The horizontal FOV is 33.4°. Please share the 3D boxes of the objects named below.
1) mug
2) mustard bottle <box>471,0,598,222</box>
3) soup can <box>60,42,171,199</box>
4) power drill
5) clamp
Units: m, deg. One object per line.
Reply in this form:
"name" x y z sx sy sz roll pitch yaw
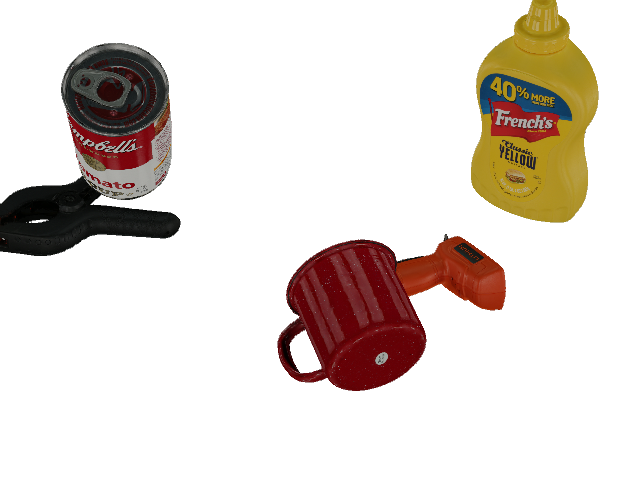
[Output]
"mug" 0.019 0.066 0.816 0.117 0.081 0.093 -31 -39 8
"mustard bottle" 0.170 -0.106 0.847 0.096 0.192 0.058 25 51 28
"soup can" -0.136 -0.078 0.724 0.068 0.068 0.102 0 -22 -7
"power drill" 0.092 0.056 1.096 0.187 0.057 0.185 -11 27 -21
"clamp" -0.225 -0.033 0.970 0.171 0.039 0.120 -9 38 -23
